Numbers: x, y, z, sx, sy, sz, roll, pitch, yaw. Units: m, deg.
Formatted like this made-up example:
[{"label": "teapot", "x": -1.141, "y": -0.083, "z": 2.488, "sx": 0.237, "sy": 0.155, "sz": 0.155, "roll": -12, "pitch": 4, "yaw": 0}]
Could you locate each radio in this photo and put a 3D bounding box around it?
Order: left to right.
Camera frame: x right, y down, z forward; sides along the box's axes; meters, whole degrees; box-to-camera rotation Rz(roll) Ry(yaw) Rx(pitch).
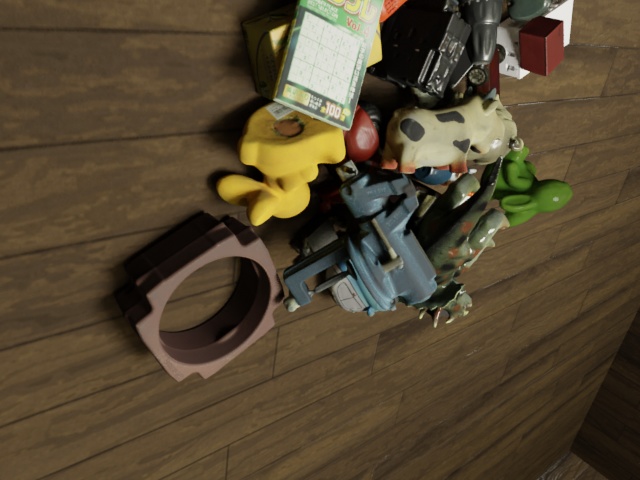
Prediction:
[{"label": "radio", "x": 0.128, "y": -0.039, "z": 0.897, "sx": 0.131, "sy": 0.073, "sz": 0.229, "roll": -63, "pitch": 159, "yaw": 12}]

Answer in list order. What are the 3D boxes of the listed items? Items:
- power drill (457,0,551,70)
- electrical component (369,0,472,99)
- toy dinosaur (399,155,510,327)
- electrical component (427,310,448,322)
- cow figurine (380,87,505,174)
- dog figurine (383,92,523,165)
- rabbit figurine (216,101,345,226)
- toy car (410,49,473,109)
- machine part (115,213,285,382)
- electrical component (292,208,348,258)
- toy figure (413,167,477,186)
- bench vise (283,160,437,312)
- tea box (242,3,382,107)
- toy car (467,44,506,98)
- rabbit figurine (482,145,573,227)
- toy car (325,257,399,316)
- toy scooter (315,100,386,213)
[{"label": "power drill", "x": 0.275, "y": -0.380, "z": 0.823, "sx": 0.207, "sy": 0.086, "sz": 0.231, "roll": -17, "pitch": 102, "yaw": -38}, {"label": "electrical component", "x": 0.146, "y": -0.285, "z": 0.773, "sx": 0.058, "sy": 0.115, "sz": 0.134, "roll": 7, "pitch": 106, "yaw": -49}, {"label": "toy dinosaur", "x": 0.206, "y": 0.018, "z": 0.899, "sx": 0.192, "sy": 0.131, "sz": 0.404, "roll": -49, "pitch": 155, "yaw": -13}, {"label": "electrical component", "x": 0.280, "y": 0.133, "z": 1.210, "sx": 0.119, "sy": 0.075, "sz": 0.047, "roll": -18, "pitch": 128, "yaw": -30}, {"label": "cow figurine", "x": 0.189, "y": -0.164, "z": 0.801, "sx": 0.195, "sy": 0.086, "sz": 0.127, "roll": -5, "pitch": 109, "yaw": -22}, {"label": "dog figurine", "x": 0.220, "y": -0.163, "z": 0.890, "sx": 0.190, "sy": 0.173, "sz": 0.121, "roll": -29, "pitch": 122, "yaw": -37}, {"label": "rabbit figurine", "x": -0.050, "y": -0.085, "z": 0.726, "sx": 0.162, "sy": 0.122, "sz": 0.173, "roll": -42, "pitch": 157, "yaw": -25}, {"label": "toy car", "x": 0.215, "y": -0.295, "z": 0.872, "sx": 0.202, "sy": 0.056, "sz": 0.073, "roll": -50, "pitch": 133, "yaw": -17}, {"label": "machine part", "x": -0.160, "y": 0.079, "z": 0.748, "sx": 0.201, "sy": 0.087, "sz": 0.201, "roll": -37, "pitch": 138, "yaw": -20}, {"label": "electrical component", "x": -0.001, "y": -0.003, "z": 0.875, "sx": 0.102, "sy": 0.045, "sz": 0.078, "roll": -39, "pitch": 135, "yaw": -18}, {"label": "toy figure", "x": 0.234, "y": -0.130, "z": 1.003, "sx": 0.154, "sy": 0.064, "sz": 0.057, "roll": -3, "pitch": 87, "yaw": -46}, {"label": "bench vise", "x": 0.040, "y": 0.016, "z": 0.742, "sx": 0.241, "sy": 0.129, "sz": 0.223, "roll": -30, "pitch": 109, "yaw": 13}, {"label": "tea box", "x": -0.005, "y": -0.252, "z": 0.687, "sx": 0.170, "sy": 0.068, "sz": 0.098, "roll": -34, "pitch": 134, "yaw": -24}, {"label": "toy car", "x": 0.305, "y": -0.260, "z": 0.989, "sx": 0.089, "sy": 0.053, "sz": 0.201, "roll": -54, "pitch": 144, "yaw": -31}, {"label": "rabbit figurine", "x": 0.427, "y": -0.109, "z": 1.115, "sx": 0.159, "sy": 0.170, "sz": 0.121, "roll": -46, "pitch": 138, "yaw": -11}, {"label": "toy car", "x": 0.063, "y": 0.073, "z": 0.947, "sx": 0.103, "sy": 0.109, "sz": 0.161, "roll": -34, "pitch": 129, "yaw": 2}, {"label": "toy scooter", "x": 0.041, "y": -0.114, "z": 0.821, "sx": 0.135, "sy": 0.075, "sz": 0.183, "roll": -38, "pitch": 141, "yaw": -19}]
